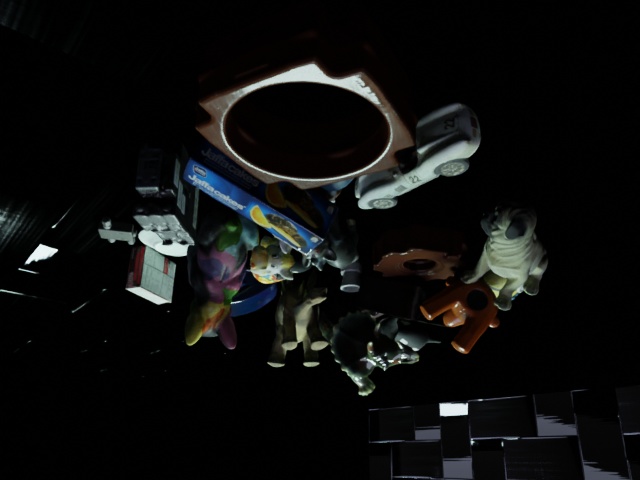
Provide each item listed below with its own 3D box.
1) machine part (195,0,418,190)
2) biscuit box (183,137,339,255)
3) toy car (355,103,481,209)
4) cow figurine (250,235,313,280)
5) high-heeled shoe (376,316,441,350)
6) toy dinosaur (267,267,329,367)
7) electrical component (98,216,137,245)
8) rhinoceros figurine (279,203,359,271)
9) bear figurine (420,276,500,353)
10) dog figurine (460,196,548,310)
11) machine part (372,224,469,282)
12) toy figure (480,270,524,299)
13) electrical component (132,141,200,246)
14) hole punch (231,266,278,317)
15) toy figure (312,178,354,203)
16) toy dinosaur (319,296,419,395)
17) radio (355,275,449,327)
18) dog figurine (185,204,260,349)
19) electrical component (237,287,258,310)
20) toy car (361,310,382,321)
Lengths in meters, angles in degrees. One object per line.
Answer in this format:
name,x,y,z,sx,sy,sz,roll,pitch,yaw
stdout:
machine part,-0.013,-0.143,0.572,0.201,0.087,0.201,-12,151,28
biscuit box,-0.079,-0.062,0.711,0.202,0.063,0.059,31,148,-10
toy car,0.112,-0.100,0.674,0.056,0.073,0.202,15,153,-36
cow figurine,-0.054,0.030,0.904,0.098,0.068,0.167,7,-170,13
high-heeled shoe,0.161,0.210,1.228,0.145,0.086,0.249,17,168,-33
toy dinosaur,-0.049,0.167,1.141,0.105,0.198,0.471,8,154,-12
electrical component,-0.364,-0.017,0.970,0.063,0.021,0.094,6,155,-10
rhinoceros figurine,-0.002,-0.003,0.864,0.073,0.112,0.190,-8,163,27
bear figurine,0.261,0.133,1.011,0.132,0.120,0.195,-41,169,-7
dog figurine,0.329,-0.004,0.876,0.121,0.172,0.190,31,138,25
machine part,0.182,0.029,0.987,0.179,0.056,0.179,3,157,1
toy figure,0.354,0.081,1.058,0.089,0.082,0.180,-10,162,-2
electrical component,-0.207,-0.066,0.727,0.058,0.115,0.134,-3,156,2
hole punch,-0.150,0.112,1.171,0.116,0.092,0.142,0,153,-4
toy figure,0.012,-0.084,0.740,0.064,0.058,0.154,5,158,-20
toy dinosaur,0.054,0.189,1.165,0.131,0.405,0.192,-35,120,-9
radio,0.184,0.129,1.113,0.131,0.073,0.229,10,176,34
dog figurine,-0.171,0.069,0.908,0.108,0.219,0.191,9,156,-24
electrical component,-0.196,0.131,1.262,0.119,0.048,0.074,7,155,-11
toy car,0.127,0.175,1.331,0.089,0.053,0.202,-10,165,-28
